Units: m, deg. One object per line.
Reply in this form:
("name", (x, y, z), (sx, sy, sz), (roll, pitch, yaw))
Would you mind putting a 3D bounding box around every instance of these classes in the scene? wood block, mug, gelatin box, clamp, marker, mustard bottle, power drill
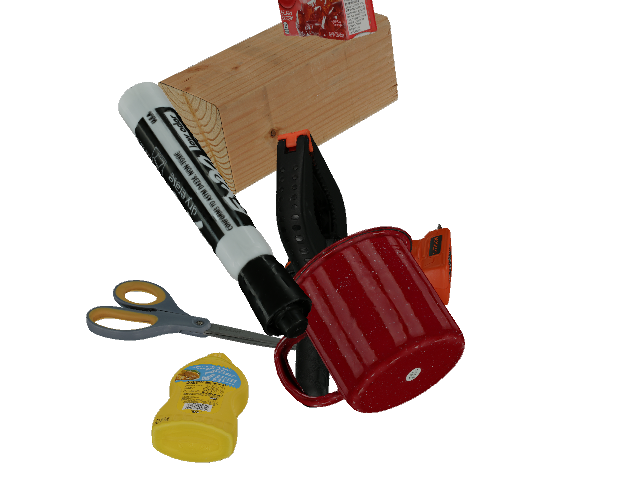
("wood block", (-0.034, -0.137, 0.987), (0.205, 0.091, 0.090), (-33, 40, -30))
("mug", (0.025, 0.058, 0.658), (0.117, 0.081, 0.093), (-33, -28, 3))
("gelatin box", (-0.001, -0.180, 0.748), (0.030, 0.073, 0.089), (-22, 23, -26))
("clamp", (0.005, 0.015, 0.868), (0.036, 0.210, 0.164), (-9, 3, 23))
("marker", (-0.039, -0.012, 0.382), (0.020, 0.020, 0.121), (0, 44, -46))
("mustard bottle", (-0.137, 0.190, 1.288), (0.096, 0.058, 0.191), (4, 24, 4))
("power drill", (0.051, 0.035, 1.195), (0.188, 0.057, 0.184), (1, 29, 11))

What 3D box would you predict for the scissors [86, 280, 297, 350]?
("scissors", (-0.123, 0.072, 1.035), (0.201, 0.016, 0.096), (3, 32, -4))
